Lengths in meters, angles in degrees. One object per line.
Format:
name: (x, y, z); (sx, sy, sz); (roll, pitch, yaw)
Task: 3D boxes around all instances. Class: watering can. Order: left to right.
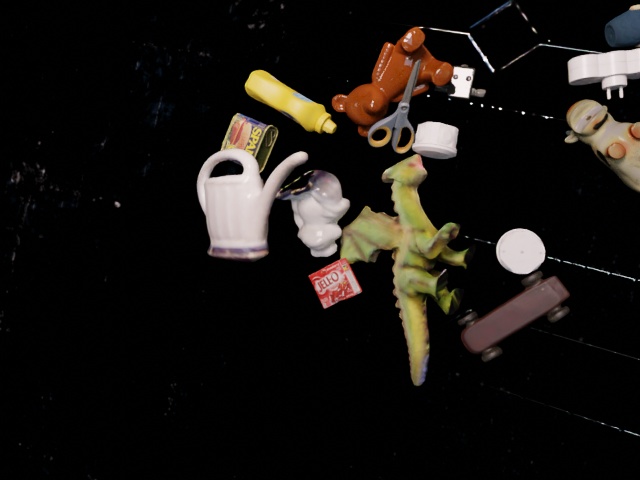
watering can: (-0.139, -0.065, 0.986); (0.104, 0.223, 0.348); (-10, 10, -41)

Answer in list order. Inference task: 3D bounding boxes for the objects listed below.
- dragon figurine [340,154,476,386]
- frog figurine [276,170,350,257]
dragon figurine: (0.142, 0.044, 0.965); (0.244, 0.407, 0.122); (23, 13, 33)
frog figurine: (0.003, -0.050, 0.996); (0.136, 0.157, 0.125); (-18, 24, 40)
